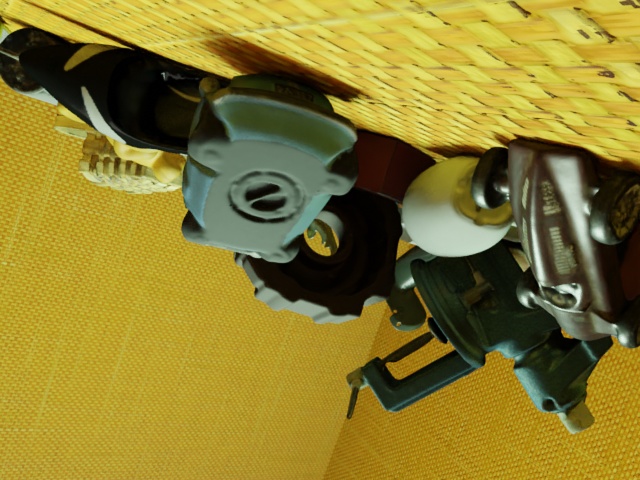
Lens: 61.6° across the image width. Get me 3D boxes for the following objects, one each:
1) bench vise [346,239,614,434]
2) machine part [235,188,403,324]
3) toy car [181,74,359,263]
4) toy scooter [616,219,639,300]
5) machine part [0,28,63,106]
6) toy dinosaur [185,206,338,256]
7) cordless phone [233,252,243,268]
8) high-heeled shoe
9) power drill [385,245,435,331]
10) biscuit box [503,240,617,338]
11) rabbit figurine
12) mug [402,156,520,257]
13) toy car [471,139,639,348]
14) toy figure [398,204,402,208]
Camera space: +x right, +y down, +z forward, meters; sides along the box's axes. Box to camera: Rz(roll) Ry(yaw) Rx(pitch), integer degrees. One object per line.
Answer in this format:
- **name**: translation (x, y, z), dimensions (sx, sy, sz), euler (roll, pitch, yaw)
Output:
- **bench vise**: translation (0.139, 0.104, 0.520), dimensions (0.223, 0.240, 0.129), euler (56, -162, 3)
- **machine part**: translation (-0.001, -0.002, 0.546), dimensions (0.179, 0.179, 0.056), euler (18, 154, -18)
- **toy car**: translation (-0.040, -0.060, 0.389), dimensions (0.109, 0.161, 0.103), euler (12, -128, -14)
- **toy scooter**: translation (0.274, 0.029, 0.421), dimensions (0.135, 0.075, 0.184), euler (21, 180, -35)
- **machine part**: translation (-0.320, -0.206, 0.685), dimensions (0.079, 0.079, 0.243), euler (20, -174, 6)
- **toy dinosaur**: translation (-0.123, -0.099, 0.932), dimensions (0.472, 0.198, 0.105), euler (26, -169, 40)
- **cordless phone**: translation (-0.087, -0.064, 0.648), dimensions (0.147, 0.184, 0.088), euler (22, -170, 31)
- **high-heeled shoe**: translation (-0.119, -0.112, 0.461), dimensions (0.248, 0.086, 0.145), euler (9, -171, -31)
- **power drill**: translation (0.168, 0.047, 0.756), dimensions (0.086, 0.207, 0.232), euler (-12, -120, -34)
- **biscuit box**: translation (0.225, 0.021, 0.551), dimensions (0.203, 0.059, 0.063), euler (26, -136, 27)
- **rabbit figurine**: translation (-0.214, -0.151, 0.641), dimensions (0.162, 0.122, 0.173), euler (35, -177, -22)
- **mug**: translation (0.126, -0.022, 0.429), dimensions (0.110, 0.080, 0.107), euler (26, 177, 2)
- **toy car**: translation (0.159, 0.012, 0.347), dimensions (0.089, 0.053, 0.202), euler (28, 167, 43)
- **toy figure**: translation (0.096, -0.062, 0.596), dimensions (0.155, 0.064, 0.057), euler (28, 154, 46)
